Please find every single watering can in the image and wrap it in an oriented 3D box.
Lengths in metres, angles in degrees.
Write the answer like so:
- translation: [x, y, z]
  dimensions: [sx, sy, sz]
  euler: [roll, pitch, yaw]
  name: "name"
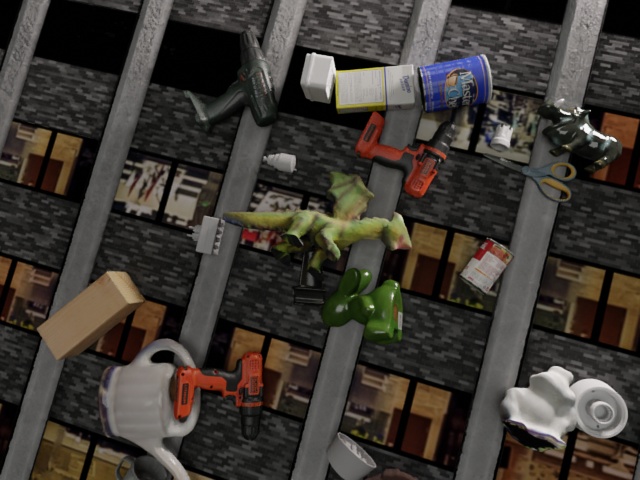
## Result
- translation: [-0.370, 0.394, 1.126]
  dimensions: [0.224, 0.350, 0.103]
  euler: [-4, -7, 7]
  name: "watering can"

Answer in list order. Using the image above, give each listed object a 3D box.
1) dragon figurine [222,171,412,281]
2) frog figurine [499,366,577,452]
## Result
- translation: [0.003, -0.056, 1.122]
  dimensions: [0.413, 0.247, 0.119]
  euler: [26, -30, 25]
  name: "dragon figurine"
- translation: [0.440, 0.329, 1.031]
  dimensions: [0.138, 0.120, 0.162]
  euler: [9, 49, 34]
  name: "frog figurine"
